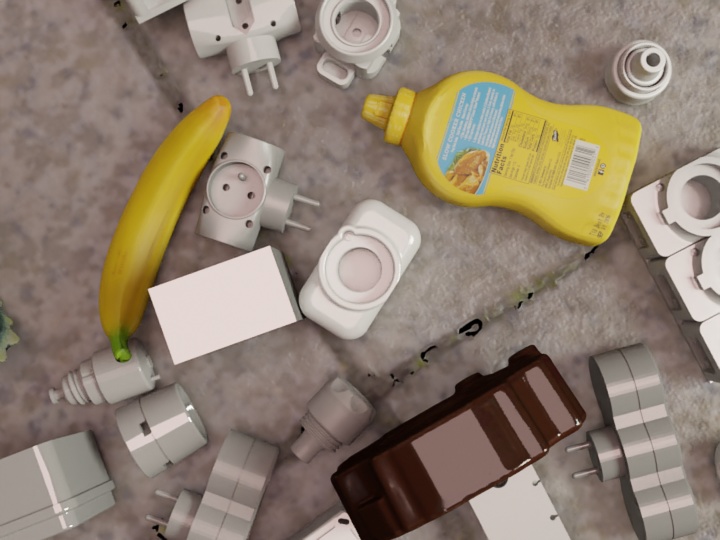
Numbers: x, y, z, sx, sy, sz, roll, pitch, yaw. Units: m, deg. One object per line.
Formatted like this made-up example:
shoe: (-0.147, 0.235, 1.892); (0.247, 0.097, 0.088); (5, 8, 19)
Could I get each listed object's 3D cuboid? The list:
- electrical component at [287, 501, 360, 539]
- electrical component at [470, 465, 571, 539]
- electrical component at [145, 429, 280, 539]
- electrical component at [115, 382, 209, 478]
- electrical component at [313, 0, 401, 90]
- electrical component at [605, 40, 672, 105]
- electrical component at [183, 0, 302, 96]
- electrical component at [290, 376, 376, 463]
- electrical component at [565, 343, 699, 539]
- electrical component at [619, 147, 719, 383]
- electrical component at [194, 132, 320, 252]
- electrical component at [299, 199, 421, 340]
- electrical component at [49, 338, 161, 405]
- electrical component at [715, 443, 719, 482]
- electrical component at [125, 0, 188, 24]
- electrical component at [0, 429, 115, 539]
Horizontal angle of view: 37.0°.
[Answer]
electrical component: (-0.029, 0.213, 0.753); (0.096, 0.061, 0.061); (-36, 89, -1)
electrical component: (0.112, 0.178, 0.755); (0.050, 0.055, 0.089); (-27, 88, 0)
electrical component: (-0.114, 0.178, 0.759); (0.074, 0.052, 0.138); (20, 89, 1)
electrical component: (-0.139, 0.112, 0.761); (0.047, 0.055, 0.055); (-28, 88, -4)
electrical component: (-0.002, -0.172, 0.766); (0.058, 0.057, 0.078); (31, 89, 1)
electrical component: (0.199, -0.142, 0.760); (0.043, 0.062, 0.043); (0, 88, 1)
electrical component: (-0.080, -0.165, 0.773); (0.077, 0.043, 0.079); (-15, 89, 0)
electrical component: (-0.022, 0.110, 0.765); (0.043, 0.043, 0.062); (43, 91, 1)
electrical component: (0.183, 0.127, 0.758); (0.074, 0.052, 0.138); (-15, 88, 0)
electrical component: (0.258, -0.005, 0.756); (0.089, 0.061, 0.150); (-28, 88, 0)
electrical component: (-0.069, -0.050, 0.769); (0.079, 0.044, 0.077); (18, 89, 1)
electrical component: (0.000, 0.000, 0.760); (0.054, 0.059, 0.095); (32, 89, 1)
electrical component: (-0.183, 0.077, 0.769); (0.078, 0.040, 0.040); (-20, 88, 0)
electrical component: (0.287, 0.138, 0.762); (0.062, 0.048, 0.048); (-14, 88, -7)
electrical component: (-0.111, -0.252, 0.749); (0.150, 0.061, 0.089); (-26, 58, 0)
electrical component: (-0.220, 0.152, 0.731); (0.078, 0.113, 0.057); (-21, 85, 0)
